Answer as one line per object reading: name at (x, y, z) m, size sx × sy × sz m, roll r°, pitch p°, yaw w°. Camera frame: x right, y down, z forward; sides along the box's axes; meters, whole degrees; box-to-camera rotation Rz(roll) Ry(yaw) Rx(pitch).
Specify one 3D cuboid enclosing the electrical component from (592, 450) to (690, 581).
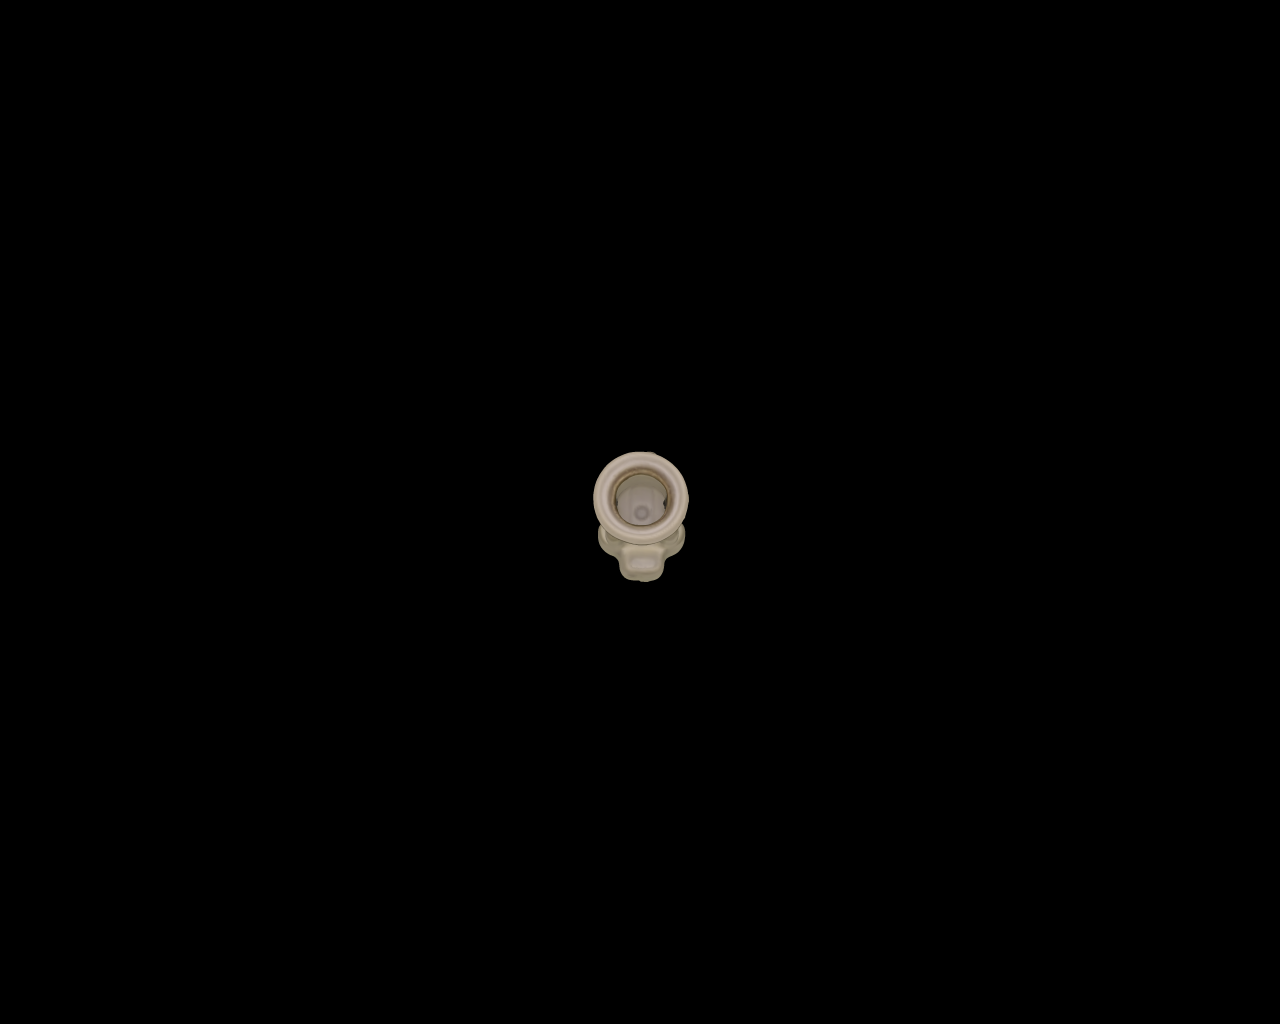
electrical component at (0.001, -0.003, 0.650) m, size 0.058 × 0.078 × 0.057 m, roll 0°, pitch -15°, yaw 0°
